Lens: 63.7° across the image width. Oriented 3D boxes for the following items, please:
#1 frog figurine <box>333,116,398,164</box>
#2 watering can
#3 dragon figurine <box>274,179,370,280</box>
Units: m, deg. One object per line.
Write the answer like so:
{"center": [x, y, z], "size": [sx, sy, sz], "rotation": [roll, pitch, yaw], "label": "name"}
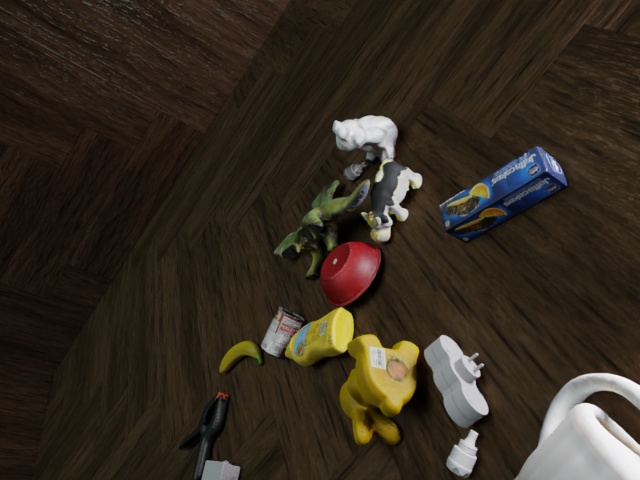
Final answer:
{"center": [0.098, -0.251, 1.202], "size": [0.122, 0.158, 0.140], "rotation": [-56, 31, 10], "label": "frog figurine"}
{"center": [0.285, 0.272, 0.498], "size": [0.222, 0.104, 0.352], "rotation": [-58, 6, 16], "label": "watering can"}
{"center": [0.004, -0.063, 1.246], "size": [0.403, 0.121, 0.249], "rotation": [-47, 24, 34], "label": "dragon figurine"}
